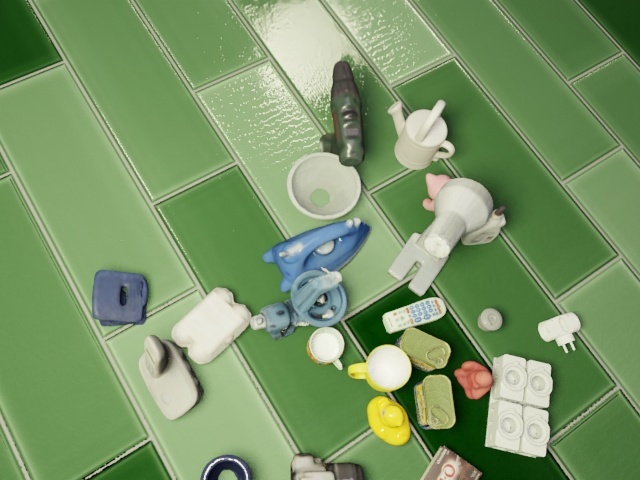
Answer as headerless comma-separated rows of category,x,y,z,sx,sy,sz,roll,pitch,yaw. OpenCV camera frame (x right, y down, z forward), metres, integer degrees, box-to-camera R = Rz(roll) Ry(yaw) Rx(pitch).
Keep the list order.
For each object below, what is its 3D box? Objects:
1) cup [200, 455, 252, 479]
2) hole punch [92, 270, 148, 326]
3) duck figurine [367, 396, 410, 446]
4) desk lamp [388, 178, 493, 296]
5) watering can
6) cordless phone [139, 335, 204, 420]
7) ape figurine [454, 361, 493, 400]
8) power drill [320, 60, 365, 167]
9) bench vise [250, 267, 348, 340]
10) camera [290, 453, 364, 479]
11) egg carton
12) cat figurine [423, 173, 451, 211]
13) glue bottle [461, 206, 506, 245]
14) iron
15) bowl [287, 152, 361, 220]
cup,-0.163,0.455,1.053,0.092,0.095,0.117,-35,77,-18
hole punch,-0.402,0.115,1.157,0.101,0.091,0.108,-2,69,-7
duck figurine,0.143,0.356,1.134,0.078,0.086,0.104,-31,75,-17
desk lamp,0.259,-0.007,1.220,0.118,0.213,0.203,34,69,7
watering can,0.234,-0.253,1.323,0.173,0.194,0.101,15,68,-1
cordless phone,-0.286,0.252,1.068,0.094,0.185,0.147,-32,76,-17
ape figurine,0.326,0.288,1.179,0.076,0.092,0.078,12,68,-2
power drill,0.049,-0.254,1.293,0.076,0.208,0.229,-6,70,-9
bench vise,-0.027,0.133,1.127,0.208,0.219,0.121,-38,77,-18
camera,0.014,0.471,1.065,0.137,0.101,0.143,0,69,-7
egg carton,-0.219,0.175,1.168,0.107,0.069,0.150,41,70,9
cat figurine,0.285,-0.093,1.308,0.067,0.118,0.127,-22,73,-14
glue bottle,0.373,-0.036,1.267,0.078,0.173,0.037,-5,69,-9
iron,0.011,0.004,1.224,0.259,0.141,0.118,-28,74,-16
bowl,0.006,-0.112,1.304,0.167,0.074,0.167,2,69,-6
